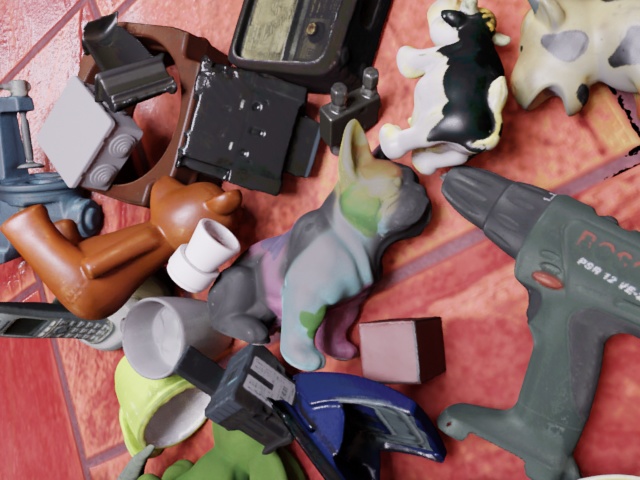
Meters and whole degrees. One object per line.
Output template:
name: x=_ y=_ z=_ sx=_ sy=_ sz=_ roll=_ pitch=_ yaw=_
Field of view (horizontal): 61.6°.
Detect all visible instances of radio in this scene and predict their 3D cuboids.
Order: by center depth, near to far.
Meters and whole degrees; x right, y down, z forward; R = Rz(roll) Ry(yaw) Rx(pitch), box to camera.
radio: x=0.006 y=-0.265 z=0.537 sx=0.131 sy=0.073 sz=0.229 roll=20 pitch=96 yaw=29

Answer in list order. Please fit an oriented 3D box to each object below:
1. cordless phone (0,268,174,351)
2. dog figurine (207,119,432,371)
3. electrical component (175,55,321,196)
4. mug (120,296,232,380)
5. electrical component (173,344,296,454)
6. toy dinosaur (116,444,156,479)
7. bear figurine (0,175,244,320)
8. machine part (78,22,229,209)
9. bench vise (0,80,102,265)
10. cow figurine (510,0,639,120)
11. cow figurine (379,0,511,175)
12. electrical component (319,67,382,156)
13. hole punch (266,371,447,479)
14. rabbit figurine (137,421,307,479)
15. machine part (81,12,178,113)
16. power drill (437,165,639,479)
cordless phone: x=-0.275 y=0.064 z=0.606 sx=0.146 sy=0.184 sz=0.089 roll=-38 pitch=65 yaw=22
dog figurine: x=-0.001 y=-0.002 z=0.506 sx=0.192 sy=0.108 sz=0.219 roll=17 pitch=90 yaw=32
electrical component: x=-0.068 y=-0.109 z=0.542 sx=0.134 sy=0.058 sz=0.114 roll=13 pitch=97 yaw=-14
mug: x=-0.152 y=0.099 z=0.577 sx=0.110 sy=0.107 sz=0.080 roll=0 pitch=87 yaw=30
electrical component: x=-0.072 y=0.134 z=0.500 sx=0.119 sy=0.075 sz=0.048 roll=42 pitch=124 yaw=-12
toy dinosaur: x=-0.293 y=0.363 z=0.619 sx=0.405 sy=0.192 sz=0.131 roll=-31 pitch=58 yaw=9
bear figurine: x=-0.179 y=-0.014 z=0.536 sx=0.196 sy=0.120 sz=0.132 roll=-38 pitch=88 yaw=-7
machine part: x=-0.200 y=-0.142 z=0.636 sx=0.202 sy=0.087 sz=0.201 roll=17 pitch=94 yaw=30
bench vise: x=-0.402 y=-0.087 z=0.713 sx=0.224 sy=0.129 sz=0.240 roll=6 pitch=107 yaw=22
cow figurine: x=0.235 y=-0.157 z=0.396 sx=0.195 sy=0.085 sz=0.127 roll=-27 pitch=80 yaw=27
cow figurine: x=0.115 y=-0.141 z=0.443 sx=0.098 sy=0.068 sz=0.167 roll=-7 pitch=64 yaw=53
electrical component: x=0.031 y=-0.120 z=0.518 sx=0.063 sy=0.094 sz=0.021 roll=-29 pitch=65 yaw=-16
hole punch: x=0.033 y=0.160 z=0.443 sx=0.092 sy=0.142 sz=0.116 roll=-46 pitch=45 yaw=-11
rabbit figurine: x=-0.091 y=0.231 z=0.533 sx=0.159 sy=0.121 sz=0.170 roll=21 pitch=81 yaw=25
machine part: x=-0.209 y=-0.185 z=0.561 sx=0.084 sy=0.039 sz=0.139 roll=-29 pitch=59 yaw=-14
power drill: x=0.168 y=0.067 z=0.426 sx=0.232 sy=0.086 sz=0.207 roll=25 pitch=91 yaw=26
